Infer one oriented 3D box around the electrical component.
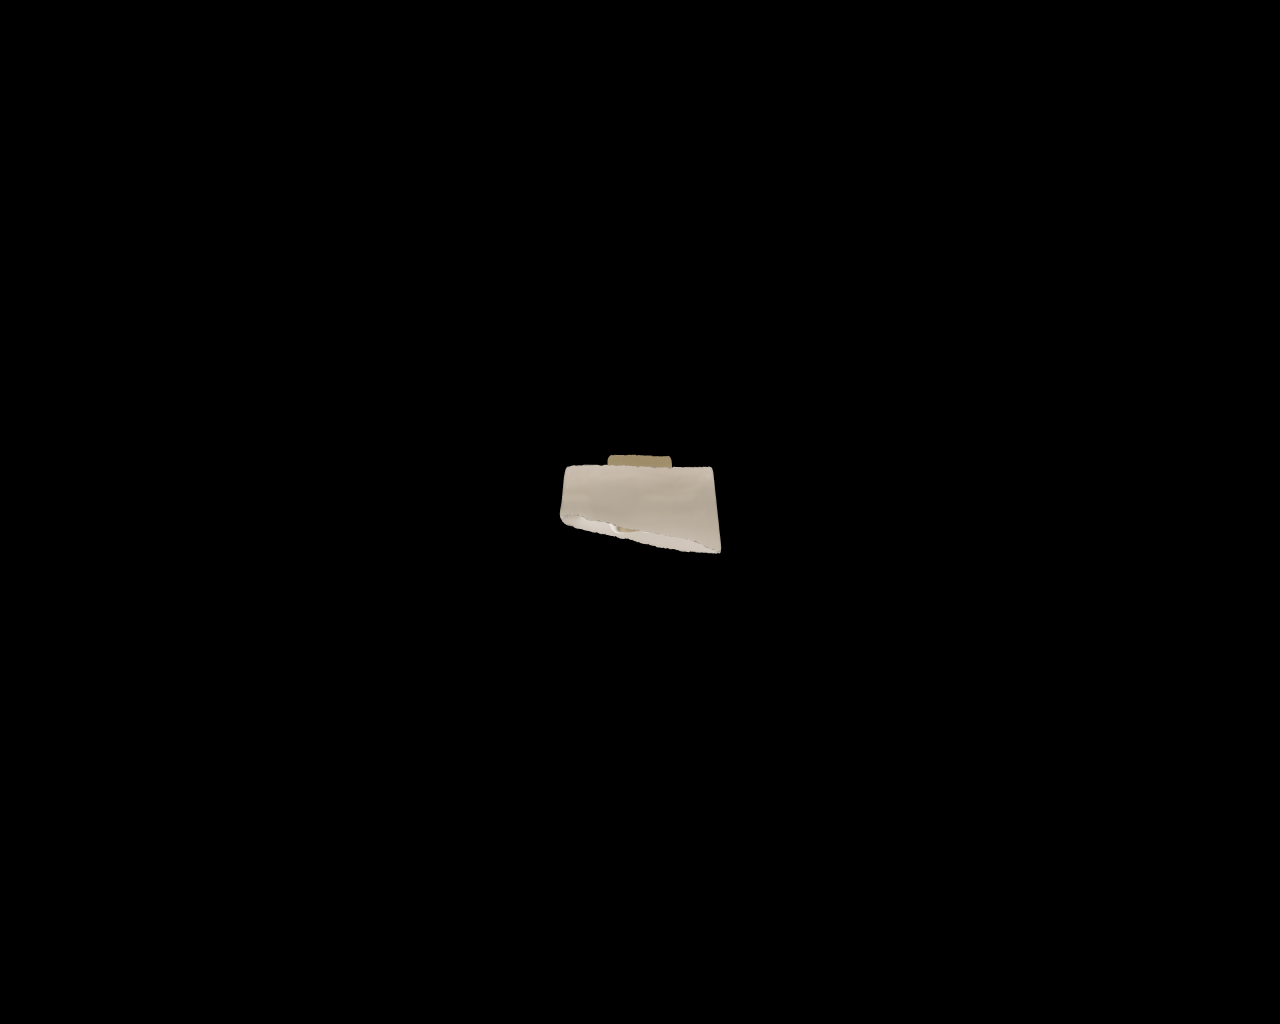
[{"bbox_3d":[0.001,-0.003,0.650,0.099,0.064,0.099,0,0,0],"label":"electrical component"}]
